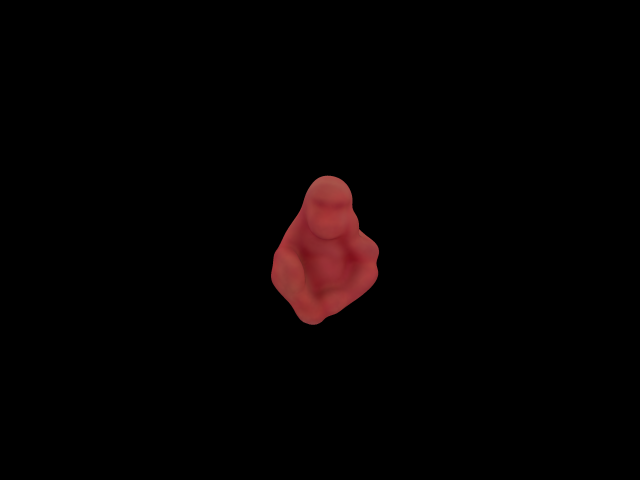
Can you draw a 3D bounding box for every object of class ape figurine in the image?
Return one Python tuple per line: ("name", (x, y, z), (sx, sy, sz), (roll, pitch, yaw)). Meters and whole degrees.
("ape figurine", (0.004, 0.001, 0.400), (0.078, 0.092, 0.076), (-2, 18, -7))
